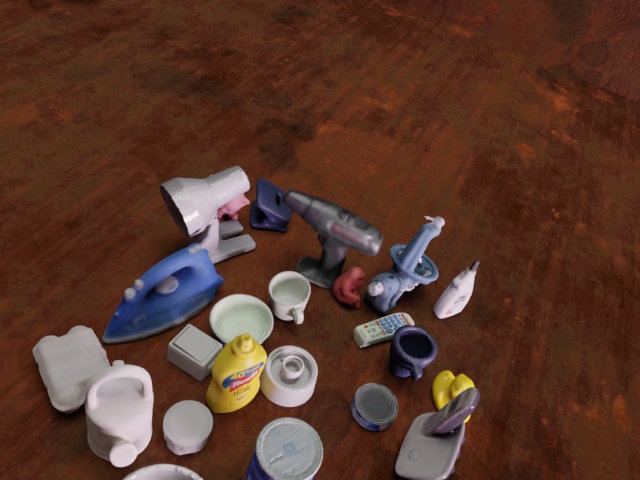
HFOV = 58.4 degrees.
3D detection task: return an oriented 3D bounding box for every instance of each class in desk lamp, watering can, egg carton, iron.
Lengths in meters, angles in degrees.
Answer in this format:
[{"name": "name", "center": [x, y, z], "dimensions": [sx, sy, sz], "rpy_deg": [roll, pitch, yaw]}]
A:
[{"name": "desk lamp", "center": [-0.233, -0.056, 1.214], "dimensions": [0.204, 0.213, 0.117], "rpy_deg": [-21, 55, -34]}, {"name": "watering can", "center": [-0.305, 0.260, 0.883], "dimensions": [0.101, 0.194, 0.172], "rpy_deg": [-22, 56, -35]}, {"name": "egg carton", "center": [-0.417, 0.219, 0.978], "dimensions": [0.107, 0.069, 0.150], "rpy_deg": [-19, 54, -33]}, {"name": "iron", "center": [-0.302, 0.089, 1.096], "dimensions": [0.118, 0.141, 0.259], "rpy_deg": [37, 46, 19]}]

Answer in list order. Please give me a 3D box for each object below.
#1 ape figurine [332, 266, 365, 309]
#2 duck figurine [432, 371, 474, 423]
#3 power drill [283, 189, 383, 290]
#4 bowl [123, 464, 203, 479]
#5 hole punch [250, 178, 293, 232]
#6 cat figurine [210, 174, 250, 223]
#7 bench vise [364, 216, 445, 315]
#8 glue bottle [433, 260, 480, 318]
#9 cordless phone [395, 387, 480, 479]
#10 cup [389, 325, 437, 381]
[{"name": "ape figurine", "center": [0.070, 0.095, 1.253], "dimensions": [0.076, 0.092, 0.078], "rpy_deg": [28, 44, 10]}, {"name": "duck figurine", "center": [0.269, 0.296, 1.122], "dimensions": [0.078, 0.086, 0.104], "rpy_deg": [-2, 47, -20]}, {"name": "power drill", "center": [0.011, 0.004, 1.240], "dimensions": [0.229, 0.208, 0.075], "rpy_deg": [18, 43, 0]}, {"name": "bowl", "center": [-0.234, 0.421, 0.832], "dimensions": [0.167, 0.075, 0.167], "rpy_deg": [10, 44, -9]}, {"name": "hole punch", "center": [-0.112, -0.087, 1.375], "dimensions": [0.101, 0.091, 0.108], "rpy_deg": [8, 44, -11]}, {"name": "cat figurine", "center": [-0.222, -0.100, 1.332], "dimensions": [0.067, 0.118, 0.127], "rpy_deg": [-24, 58, -36]}, {"name": "bench vise", "center": [0.197, 0.058, 1.240], "dimensions": [0.121, 0.220, 0.208], "rpy_deg": [29, 44, 12]}, {"name": "glue bottle", "center": [0.312, 0.104, 1.267], "dimensions": [0.078, 0.173, 0.037], "rpy_deg": [-17, 53, -32]}, {"name": "cordless phone", "center": [0.210, 0.338, 0.986], "dimensions": [0.094, 0.185, 0.148], "rpy_deg": [26, 44, 8]}, {"name": "cup", "center": [0.177, 0.242, 1.139], "dimensions": [0.092, 0.095, 0.117], "rpy_deg": [9, 44, -10]}]
